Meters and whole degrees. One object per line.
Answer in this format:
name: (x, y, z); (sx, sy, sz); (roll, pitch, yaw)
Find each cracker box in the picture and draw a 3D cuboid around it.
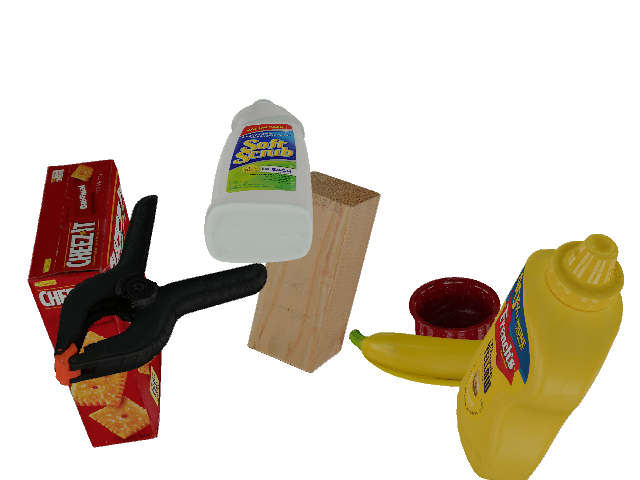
cracker box: (-0.200, 0.058, 0.986); (0.072, 0.214, 0.164); (-8, 40, -1)

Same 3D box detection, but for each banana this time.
banana: (0.119, 0.092, 0.868); (0.198, 0.037, 0.069); (5, 28, 6)

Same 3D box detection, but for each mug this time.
mug: (0.146, 0.091, 1.119); (0.093, 0.081, 0.117); (12, 37, 26)

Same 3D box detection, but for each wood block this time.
wood block: (-0.009, 0.034, 1.247); (0.090, 0.206, 0.090); (20, 20, 19)

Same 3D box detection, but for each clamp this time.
clamp: (-0.136, 0.034, 0.776); (0.120, 0.039, 0.171); (35, 50, 26)

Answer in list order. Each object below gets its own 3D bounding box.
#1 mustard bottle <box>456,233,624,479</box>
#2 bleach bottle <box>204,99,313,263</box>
mustard bottle: (0.133, 0.062, 0.636); (0.058, 0.096, 0.192); (11, -40, -4)
bleach bottle: (-0.062, -0.074, 1.066); (0.102, 0.068, 0.251); (0, 33, -5)
